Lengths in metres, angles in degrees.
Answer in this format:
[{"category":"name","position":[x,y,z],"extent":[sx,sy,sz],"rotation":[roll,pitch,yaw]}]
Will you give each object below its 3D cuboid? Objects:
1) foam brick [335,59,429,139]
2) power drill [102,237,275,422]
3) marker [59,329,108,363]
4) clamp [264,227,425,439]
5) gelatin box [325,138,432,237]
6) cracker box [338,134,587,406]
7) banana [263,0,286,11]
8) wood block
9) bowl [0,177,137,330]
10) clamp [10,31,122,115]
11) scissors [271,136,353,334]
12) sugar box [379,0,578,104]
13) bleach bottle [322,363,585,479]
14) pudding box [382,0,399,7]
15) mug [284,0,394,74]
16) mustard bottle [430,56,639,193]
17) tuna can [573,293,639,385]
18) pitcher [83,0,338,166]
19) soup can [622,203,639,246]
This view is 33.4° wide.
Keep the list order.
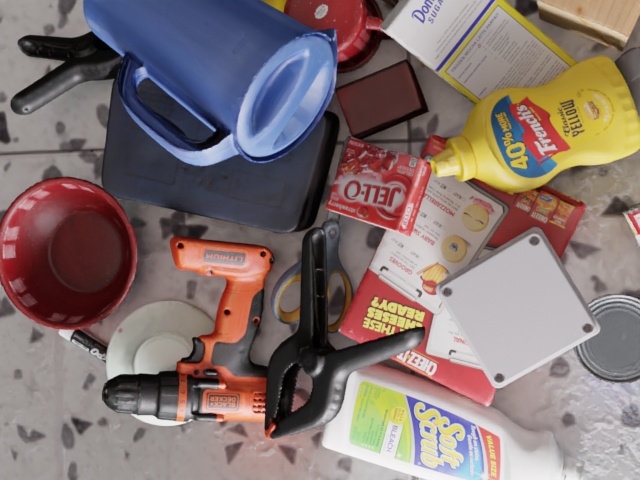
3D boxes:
[{"category":"foam brick","position":[0.063,-0.139,1.064],"extent":[0.078,0.053,0.051],"rotation":[-21,86,13]},{"category":"power drill","position":[-0.122,0.092,1.083],"extent":[0.184,0.057,0.188],"rotation":[5,93,-14]},{"category":"marker","position":[-0.228,0.125,1.152],"extent":[0.121,0.020,0.020],"rotation":[30,97,11]},{"category":"clamp","position":[-0.004,0.104,1.033],"extent":[0.165,0.036,0.210],"rotation":[52,121,30]},{"category":"gelatin box","position":[0.057,-0.051,1.017],"extent":[0.089,0.030,0.073],"rotation":[20,92,36]},{"category":"cracker box","position":[0.138,0.027,1.041],"extent":[0.164,0.072,0.214],"rotation":[26,97,12]},{"category":"banana","position":[-0.084,-0.221,1.106],"extent":[0.198,0.037,0.070],"rotation":[-42,65,9]},{"category":"wood block","position":[0.287,-0.293,0.990],"extent":[0.090,0.090,0.206],"rotation":[25,96,11]},{"category":"bowl","position":[-0.261,0.014,1.139],"extent":[0.162,0.055,0.162],"rotation":[0,91,13]},{"category":"clamp","position":[-0.250,-0.198,1.129],"extent":[0.171,0.039,0.120],"rotation":[-19,53,-2]},{"category":"scissors","position":[-0.007,0.001,1.060],"extent":[0.096,0.016,0.202],"rotation":[-11,110,-21]},{"category":"sugar box","position":[0.153,-0.183,1.014],"extent":[0.176,0.048,0.093],"rotation":[37,98,-13]},{"category":"bleach bottle","position":[0.134,0.190,1.050],"extent":[0.251,0.068,0.102],"rotation":[14,94,10]},{"category":"pudding box","position":[0.087,-0.270,1.027],"extent":[0.039,0.113,0.090],"rotation":[32,98,43]},{"category":"mug","position":[0.023,-0.214,1.056],"extent":[0.117,0.081,0.093],"rotation":[13,94,12]},{"category":"mustard bottle","position":[0.191,-0.096,0.976],"extent":[0.191,0.058,0.096],"rotation":[-19,88,-9]},{"category":"tuna can","position":[0.286,0.094,1.027],"extent":[0.086,0.033,0.086],"rotation":[0,91,13]},{"category":"pitcher","position":[-0.117,-0.180,1.005],"extent":[0.243,0.149,0.145],"rotation":[36,117,26]},{"category":"soup can","position":[0.336,0.005,0.997],"extent":[0.068,0.068,0.102],"rotation":[-26,86,12]}]
